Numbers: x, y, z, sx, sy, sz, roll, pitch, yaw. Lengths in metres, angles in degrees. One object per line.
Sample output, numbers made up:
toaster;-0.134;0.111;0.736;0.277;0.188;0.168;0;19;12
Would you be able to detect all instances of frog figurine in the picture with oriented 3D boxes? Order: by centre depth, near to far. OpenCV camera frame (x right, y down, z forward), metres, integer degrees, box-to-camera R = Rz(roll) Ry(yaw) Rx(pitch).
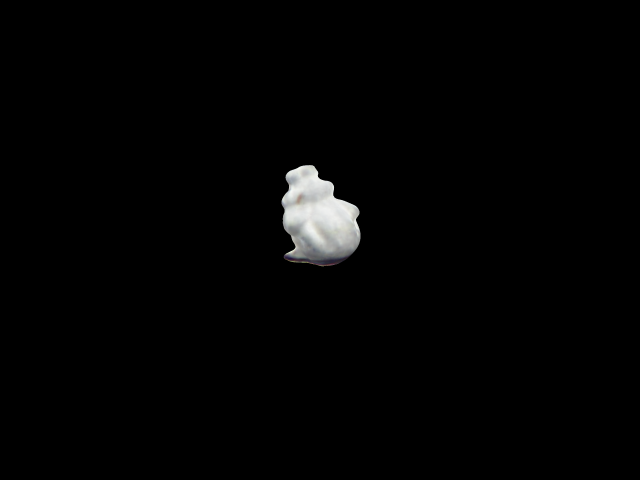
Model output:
frog figurine;0.003;-0.043;0.850;0.138;0.157;0.124;-7;16;-23
